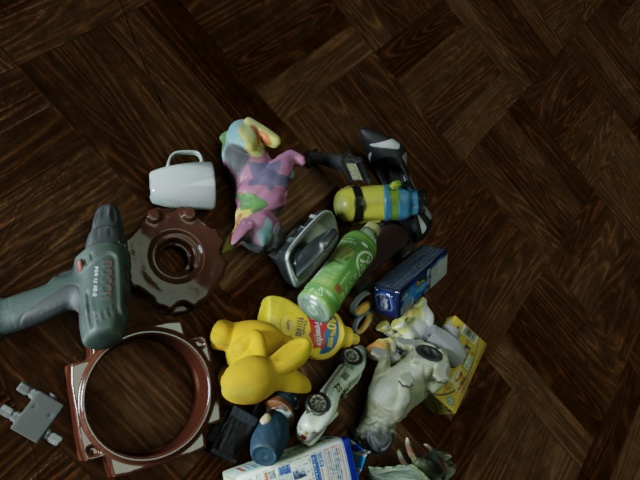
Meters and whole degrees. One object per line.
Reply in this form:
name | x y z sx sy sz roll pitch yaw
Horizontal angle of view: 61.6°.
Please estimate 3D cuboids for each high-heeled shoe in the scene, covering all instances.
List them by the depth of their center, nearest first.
high-heeled shoe | 0.148 -0.109 1.108 0.248 0.086 0.145 40 52 -23

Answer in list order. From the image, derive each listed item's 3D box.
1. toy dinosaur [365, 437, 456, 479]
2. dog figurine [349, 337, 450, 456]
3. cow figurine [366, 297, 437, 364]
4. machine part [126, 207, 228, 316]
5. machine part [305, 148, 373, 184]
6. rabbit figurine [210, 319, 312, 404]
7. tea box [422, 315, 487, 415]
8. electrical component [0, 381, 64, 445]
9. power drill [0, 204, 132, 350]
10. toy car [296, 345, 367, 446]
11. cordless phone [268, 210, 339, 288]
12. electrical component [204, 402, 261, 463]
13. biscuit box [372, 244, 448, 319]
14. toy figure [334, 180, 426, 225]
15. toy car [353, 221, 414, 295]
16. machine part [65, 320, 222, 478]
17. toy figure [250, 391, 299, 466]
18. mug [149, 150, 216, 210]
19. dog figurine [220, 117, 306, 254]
toy dinosaur | 0.095 0.509 0.865 0.192 0.131 0.405 37 77 24
dog figurine | 0.146 0.283 0.956 0.172 0.121 0.190 -1 118 -25
cow figurine | 0.160 0.190 1.037 0.167 0.068 0.098 -42 106 -29
machine part | -0.240 0.032 0.881 0.179 0.056 0.179 8 72 -26
machine part | 0.034 -0.147 1.042 0.039 0.139 0.084 -61 144 -15
rabbit figurine | -0.093 0.197 0.808 0.162 0.173 0.121 3 97 1
tea box | 0.248 0.246 1.062 0.098 0.068 0.169 43 60 -7
electrical component | -0.393 0.244 0.750 0.094 0.021 0.063 38 60 -12
power drill | -0.372 0.059 0.760 0.207 0.086 0.232 -11 58 -21
toy car | 0.023 0.257 0.914 0.056 0.073 0.202 33 44 12
cordless phone | -0.001 -0.003 0.943 0.088 0.184 0.146 45 59 -4
electrical component | -0.132 0.284 0.845 0.047 0.075 0.119 34 65 -15
biscuit box | 0.178 0.077 1.050 0.203 0.063 0.059 -31 125 -44
toy figure | 0.117 -0.075 1.050 0.180 0.089 0.082 0 80 8
toy car | 0.100 0.034 1.062 0.089 0.053 0.202 46 59 10
machine part | -0.257 0.227 0.791 0.201 0.087 0.201 -7 79 -30
toy figure | -0.071 0.289 0.865 0.058 0.064 0.154 13 25 5
mug | -0.236 -0.102 0.913 0.107 0.081 0.109 -6 79 -19
dog figurine | -0.128 -0.083 0.950 0.191 0.108 0.219 36 64 -15
